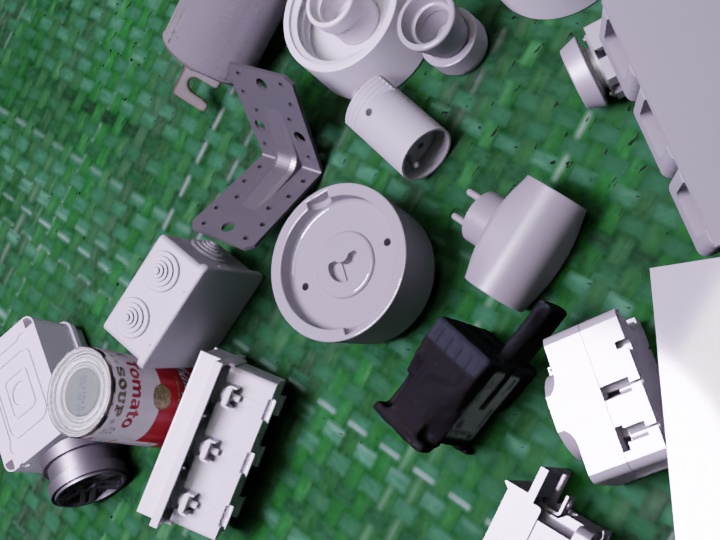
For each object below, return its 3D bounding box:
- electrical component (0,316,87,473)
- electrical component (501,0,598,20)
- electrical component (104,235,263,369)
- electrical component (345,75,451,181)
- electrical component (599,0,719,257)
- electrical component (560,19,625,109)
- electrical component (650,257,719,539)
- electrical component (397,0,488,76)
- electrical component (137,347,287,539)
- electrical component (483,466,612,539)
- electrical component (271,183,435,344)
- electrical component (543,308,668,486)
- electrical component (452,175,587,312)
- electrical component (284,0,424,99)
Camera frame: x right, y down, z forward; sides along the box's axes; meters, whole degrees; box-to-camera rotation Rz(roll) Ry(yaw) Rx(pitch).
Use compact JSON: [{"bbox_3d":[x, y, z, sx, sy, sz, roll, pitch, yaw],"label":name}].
[{"bbox_3d":[-0.258,0.104,0.884,0.078,0.057,0.113,-38,61,20],"label":"electrical component"},{"bbox_3d":[0.122,-0.229,0.714,0.108,0.060,0.108,-8,74,31],"label":"electrical component"},{"bbox_3d":[-0.131,0.024,0.796,0.048,0.100,0.099,38,100,21],"label":"electrical component"},{"bbox_3d":[0.022,-0.103,0.759,0.043,0.043,0.081,-52,57,12],"label":"electrical component"},{"bbox_3d":[0.205,-0.094,0.601,0.089,0.062,0.150,-23,80,7],"label":"electrical component"},{"bbox_3d":[0.160,-0.132,0.676,0.055,0.048,0.066,-26,65,17],"label":"electrical component"},{"bbox_3d":[0.224,0.087,0.571,0.105,0.060,0.186,-10,73,31],"label":"electrical component"},{"bbox_3d":[0.058,-0.163,0.743,0.045,0.055,0.045,-8,74,31],"label":"electrical component"},{"bbox_3d":[-0.103,0.124,0.769,0.063,0.079,0.121,22,92,6],"label":"electrical component"},{"bbox_3d":[0.111,0.160,0.640,0.064,0.042,0.081,27,95,31],"label":"electrical component"},{"bbox_3d":[0.000,0.000,0.738,0.108,0.060,0.108,-8,75,32],"label":"electrical component"},{"bbox_3d":[0.146,0.077,0.630,0.056,0.050,0.089,-27,66,25],"label":"electrical component"},{"bbox_3d":[0.093,-0.025,0.694,0.079,0.043,0.077,36,99,34],"label":"electrical component"},{"bbox_3d":[-0.006,-0.185,0.787,0.108,0.060,0.108,-8,74,31],"label":"electrical component"}]
